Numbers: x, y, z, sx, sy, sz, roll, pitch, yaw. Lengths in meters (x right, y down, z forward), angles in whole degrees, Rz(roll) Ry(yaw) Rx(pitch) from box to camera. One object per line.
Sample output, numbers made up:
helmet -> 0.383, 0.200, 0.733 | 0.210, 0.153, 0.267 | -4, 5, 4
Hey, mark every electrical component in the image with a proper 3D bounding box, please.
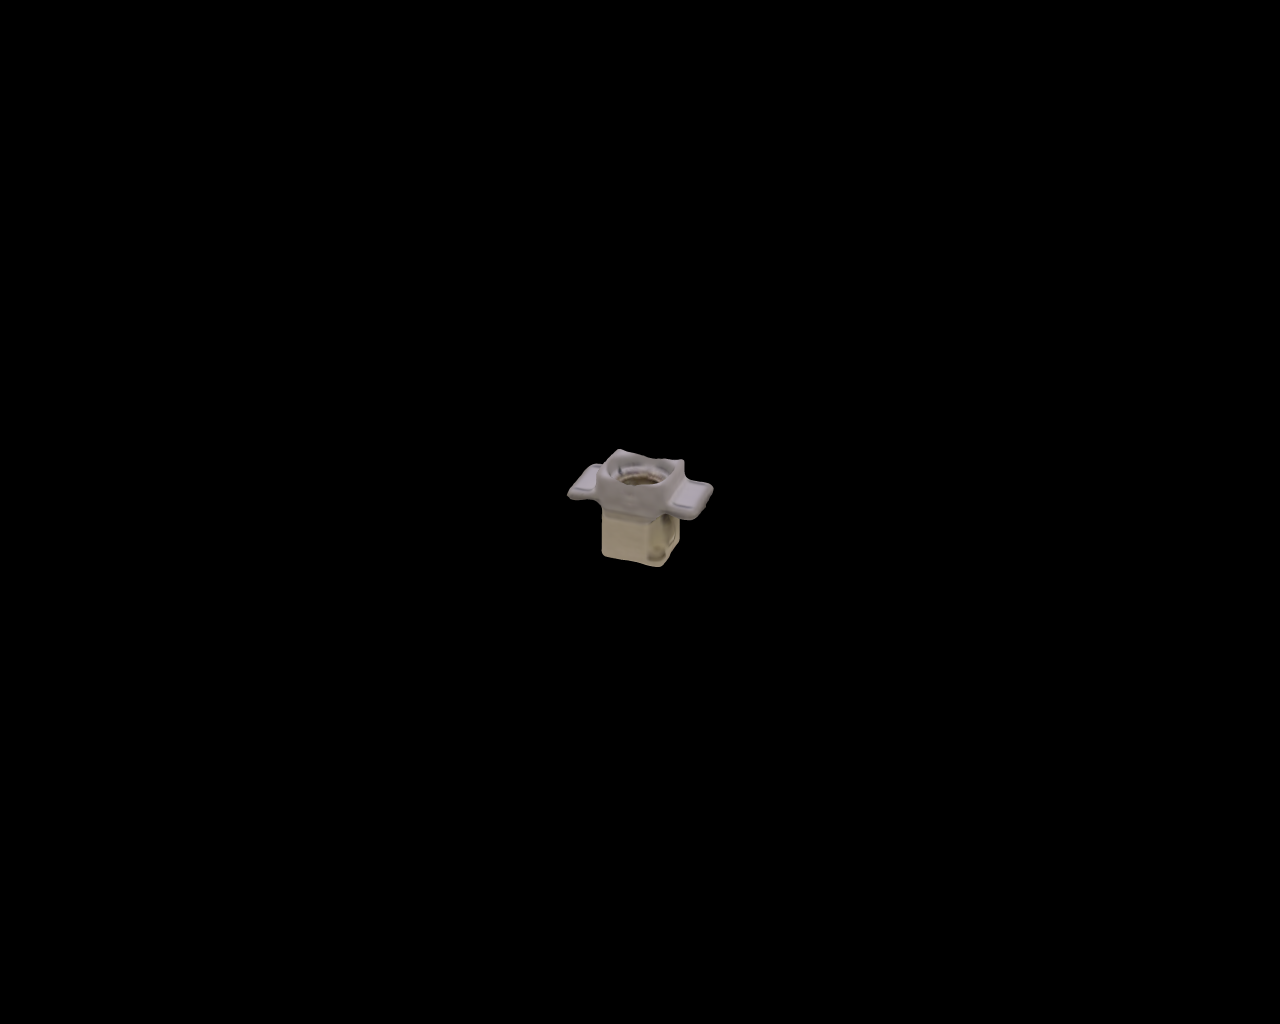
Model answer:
electrical component -> 0.001, -0.003, 0.650 | 0.081, 0.063, 0.042 | 11, 32, 18
